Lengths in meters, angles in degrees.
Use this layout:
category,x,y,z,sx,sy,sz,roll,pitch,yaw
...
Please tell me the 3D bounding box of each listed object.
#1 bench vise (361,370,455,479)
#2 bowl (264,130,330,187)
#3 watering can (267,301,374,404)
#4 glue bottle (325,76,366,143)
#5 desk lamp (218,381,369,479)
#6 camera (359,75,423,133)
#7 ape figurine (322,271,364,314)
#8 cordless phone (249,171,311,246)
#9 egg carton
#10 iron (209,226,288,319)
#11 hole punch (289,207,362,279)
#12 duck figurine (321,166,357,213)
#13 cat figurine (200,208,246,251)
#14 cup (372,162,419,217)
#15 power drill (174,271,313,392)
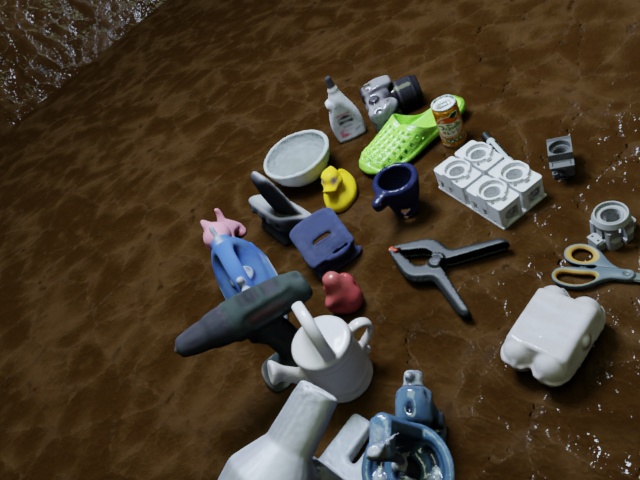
category,x,y,z,sx,sy,sz,roll,pitch,yaw
bench vise,0.098,0.258,0.741,0.121,0.220,0.207,-22,43,10
bowl,-0.044,-0.179,1.346,0.167,0.075,0.167,-16,44,16
watering can,0.001,0.173,0.896,0.100,0.195,0.173,26,66,43
glue bottle,0.047,-0.312,1.348,0.078,0.174,0.037,-26,42,6
desk lamp,-0.013,0.296,0.772,0.117,0.214,0.203,22,63,41
camera,0.172,-0.335,1.353,0.136,0.101,0.143,-23,43,9
ape figurine,0.034,0.089,1.034,0.078,0.092,0.075,-46,44,-16
cordless phone,-0.105,-0.091,1.215,0.094,0.186,0.147,-45,44,-15
egg carton,0.339,0.138,0.830,0.107,0.070,0.150,22,63,41
iron,-0.147,0.077,1.111,0.118,0.142,0.257,-35,42,-4
hole punch,0.010,0.004,1.129,0.109,0.091,0.100,-35,42,-5
duck figurine,0.034,-0.123,1.240,0.077,0.086,0.104,-3,49,27
cat figurine,-0.219,-0.016,1.258,0.067,0.118,0.127,-19,43,13
cup,0.152,-0.082,1.127,0.091,0.095,0.118,22,63,41
power drill,-0.097,0.161,0.952,0.230,0.209,0.075,-38,42,-7
